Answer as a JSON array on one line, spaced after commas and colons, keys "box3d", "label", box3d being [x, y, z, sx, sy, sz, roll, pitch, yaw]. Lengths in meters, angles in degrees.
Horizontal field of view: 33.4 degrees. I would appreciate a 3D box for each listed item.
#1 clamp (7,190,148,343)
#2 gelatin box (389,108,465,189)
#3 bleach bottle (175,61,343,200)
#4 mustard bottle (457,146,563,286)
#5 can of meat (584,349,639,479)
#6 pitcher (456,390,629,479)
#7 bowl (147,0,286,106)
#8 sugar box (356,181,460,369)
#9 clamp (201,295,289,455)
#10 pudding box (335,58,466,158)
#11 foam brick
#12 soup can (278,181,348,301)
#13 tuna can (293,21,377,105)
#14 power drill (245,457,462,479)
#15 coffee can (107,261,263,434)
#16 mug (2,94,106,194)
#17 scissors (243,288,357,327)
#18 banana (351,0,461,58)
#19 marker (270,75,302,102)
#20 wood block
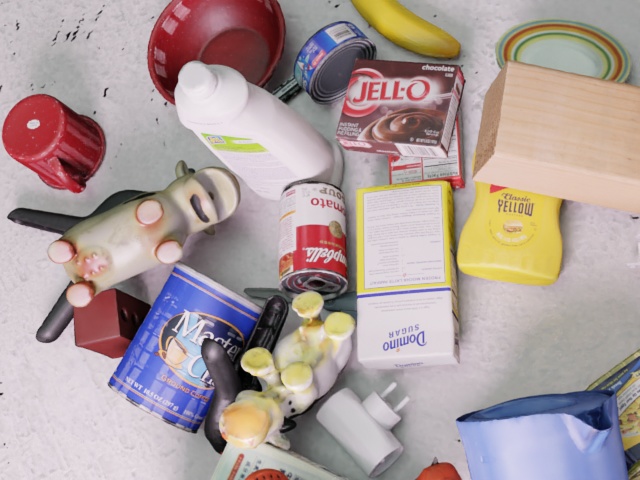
[{"box3d": [-0.236, 0.013, 1.155, 0.210, 0.036, 0.164, -17, 69, 11], "label": "clamp"}, {"box3d": [0.107, -0.092, 1.074, 0.073, 0.030, 0.089, -7, 70, 17], "label": "gelatin box"}, {"box3d": [-0.061, -0.105, 1.014, 0.103, 0.250, 0.068, -1, 74, 18], "label": "bleach bottle"}, {"box3d": [0.192, -0.057, 1.019, 0.096, 0.058, 0.191, 8, 77, 14], "label": "mustard bottle"}, {"box3d": [0.284, 0.149, 0.929, 0.102, 0.057, 0.084, -37, 64, 5], "label": "can of meat"}, {"box3d": [0.194, 0.250, 0.882, 0.145, 0.149, 0.243, -12, 85, 17], "label": "pitcher"}, {"box3d": [-0.105, -0.205, 1.165, 0.162, 0.055, 0.162, -5, 73, 17], "label": "bowl"}, {"box3d": [0.083, 0.033, 1.021, 0.093, 0.048, 0.176, -5, 71, 16], "label": "sugar box"}, {"box3d": [-0.083, 0.142, 1.015, 0.039, 0.120, 0.171, 23, 112, 32], "label": "clamp"}, {"box3d": [0.079, -0.130, 1.056, 0.114, 0.039, 0.090, 8, 74, 22], "label": "pudding box"}, {"box3d": [-0.213, 0.087, 1.104, 0.051, 0.078, 0.053, -14, 70, 16], "label": "foam brick"}, {"box3d": [-0.007, 0.001, 1.056, 0.069, 0.068, 0.102, -9, 60, 16], "label": "soup can"}, {"box3d": [0.015, -0.183, 1.102, 0.086, 0.086, 0.034, -42, 65, 3], "label": "tuna can"}, {"box3d": [0.040, 0.246, 0.846, 0.187, 0.057, 0.184, -3, 34, -17], "label": "power drill"}, {"box3d": [-0.131, 0.105, 1.057, 0.103, 0.102, 0.140, 27, 85, 23], "label": "coffee can"}, {"box3d": [-0.294, -0.102, 1.185, 0.093, 0.081, 0.117, -30, 67, 8], "label": "mug"}, {"box3d": [0.019, 0.079, 1.060, 0.202, 0.016, 0.096, -10, 68, 16], "label": "scissors"}, {"box3d": [0.073, -0.256, 1.130, 0.070, 0.037, 0.198, -33, 67, 8], "label": "banana"}, {"box3d": [-0.022, -0.172, 1.147, 0.121, 0.020, 0.020, -38, 66, 5], "label": "marker"}, {"box3d": [0.250, -0.085, 0.951, 0.206, 0.091, 0.090, 11, 77, -2], "label": "wood block"}]
